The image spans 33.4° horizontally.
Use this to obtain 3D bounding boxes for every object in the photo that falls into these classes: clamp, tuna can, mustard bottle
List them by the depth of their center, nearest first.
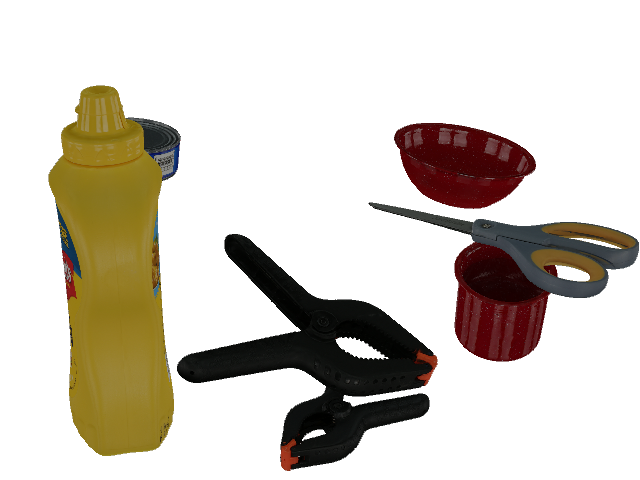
[{"bbox_3d":[-0.111,0.012,0.569,0.058,0.192,0.096,-4,26,-12],"label":"mustard bottle"},{"bbox_3d":[-0.009,0.084,0.883,0.210,0.036,0.164,22,43,3],"label":"clamp"},{"bbox_3d":[-0.171,-0.082,0.972,0.086,0.034,0.086,6,25,-3],"label":"tuna can"},{"bbox_3d":[0.015,0.174,1.097,0.171,0.039,0.120,-22,32,-34],"label":"clamp"}]

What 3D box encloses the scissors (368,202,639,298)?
[{"bbox_3d":[0.123,0.004,0.764,0.202,0.016,0.096,6,30,14],"label":"scissors"}]

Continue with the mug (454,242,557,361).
[{"bbox_3d":[0.164,0.050,0.999,0.093,0.081,0.117,-11,41,-13],"label":"mug"}]

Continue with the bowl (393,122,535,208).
[{"bbox_3d":[0.158,-0.080,1.207,0.162,0.055,0.162,8,26,-4],"label":"bowl"}]
